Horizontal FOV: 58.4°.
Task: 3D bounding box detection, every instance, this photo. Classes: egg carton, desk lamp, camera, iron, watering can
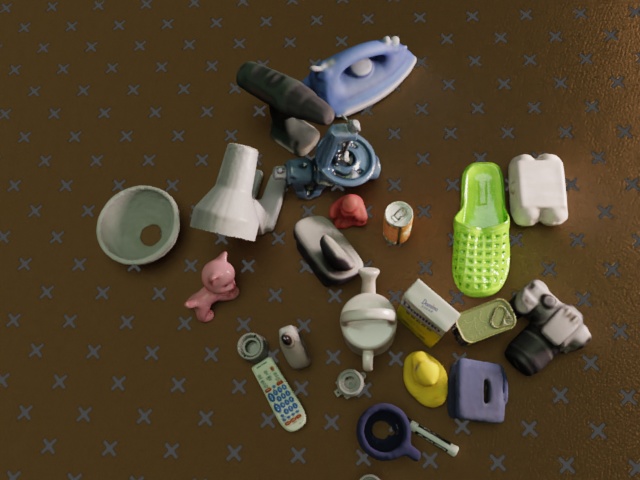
[{"bbox_3d":[0.423,-0.098,1.119,0.107,0.069,0.150,-1,72,5],"label":"egg carton"},{"bbox_3d":[-0.150,-0.078,1.082,0.117,0.214,0.203,13,74,9],"label":"desk lamp"},{"bbox_3d":[0.387,0.163,1.022,0.137,0.101,0.143,-41,74,-8],"label":"camera"},{"bbox_3d":[0.089,-0.365,1.193,0.258,0.141,0.118,-26,72,-4],"label":"iron"},{"bbox_3d":[0.083,0.137,1.005,0.101,0.194,0.173,-21,72,-2],"label":"watering can"}]

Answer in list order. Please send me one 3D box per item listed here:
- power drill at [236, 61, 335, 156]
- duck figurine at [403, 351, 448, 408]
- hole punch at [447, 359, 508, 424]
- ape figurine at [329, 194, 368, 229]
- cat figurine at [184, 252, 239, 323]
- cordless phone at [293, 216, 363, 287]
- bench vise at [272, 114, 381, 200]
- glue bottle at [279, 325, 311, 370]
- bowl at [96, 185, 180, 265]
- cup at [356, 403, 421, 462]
[{"bbox_3d":[-0.058,-0.254,1.134,0.229,0.208,0.076,35,78,14],"label":"power drill"},{"bbox_3d":[0.190,0.245,1.019,0.077,0.086,0.104,-22,72,-2],"label":"duck figurine"},{"bbox_3d":[0.279,0.263,1.003,0.101,0.091,0.109,3,73,6],"label":"hole punch"},{"bbox_3d":[0.058,-0.061,1.124,0.077,0.092,0.076,31,77,13],"label":"ape figurine"},{"bbox_3d":[-0.205,0.087,1.084,0.128,0.118,0.067,-44,74,-9],"label":"cat figurine"},{"bbox_3d":[0.010,0.004,1.059,0.094,0.185,0.147,-39,73,-8],"label":"cordless phone"},{"bbox_3d":[0.016,-0.146,1.088,0.207,0.220,0.121,-28,72,-4],"label":"bench vise"},{"bbox_3d":[-0.050,0.184,1.012,0.037,0.173,0.078,-20,72,-2],"label":"glue bottle"},{"bbox_3d":[-0.354,-0.021,1.154,0.167,0.075,0.167,-1,72,4],"label":"bowl"},{"bbox_3d":[0.121,0.339,0.990,0.117,0.095,0.092,33,78,14],"label":"cup"}]
